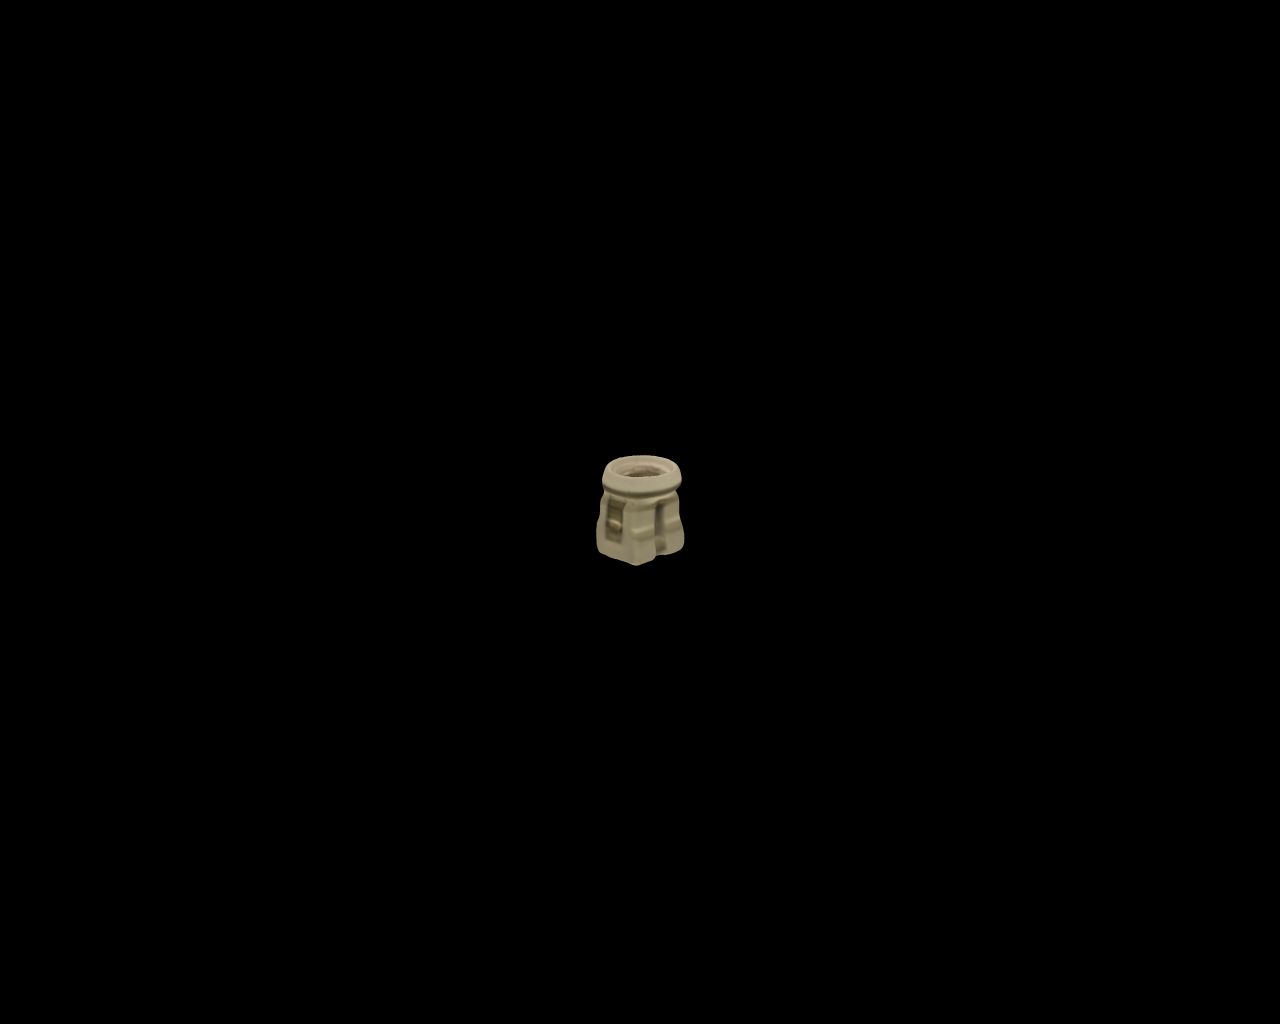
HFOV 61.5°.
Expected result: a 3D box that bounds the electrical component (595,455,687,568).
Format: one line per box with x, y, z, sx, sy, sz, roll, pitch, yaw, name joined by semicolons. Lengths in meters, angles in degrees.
0.001;-0.003;0.650;0.048;0.055;0.066;18;26;41;electrical component
